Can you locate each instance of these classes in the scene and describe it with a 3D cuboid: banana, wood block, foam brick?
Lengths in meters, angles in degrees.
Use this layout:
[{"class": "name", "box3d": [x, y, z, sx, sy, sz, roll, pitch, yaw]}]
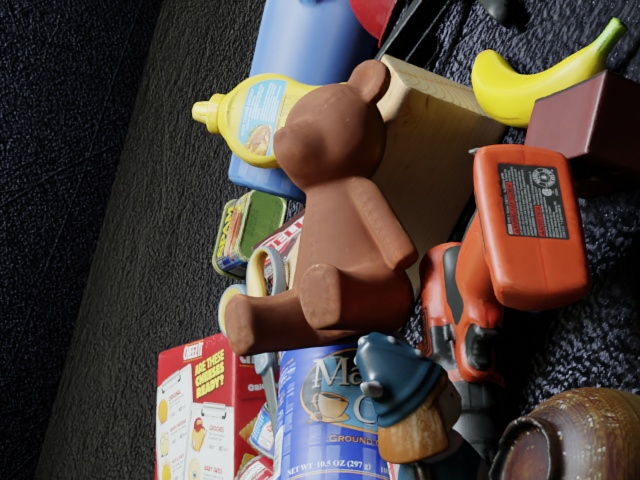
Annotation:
[{"class": "banana", "box3d": [0.150, -0.110, 0.757, 0.069, 0.037, 0.198, -55, 18, -7]}, {"class": "wood block", "box3d": [0.055, -0.031, 0.865, 0.090, 0.090, 0.206, -109, 41, -63]}, {"class": "foam brick", "box3d": [0.164, -0.060, 0.635, 0.078, 0.053, 0.051, 162, 125, -69]}]

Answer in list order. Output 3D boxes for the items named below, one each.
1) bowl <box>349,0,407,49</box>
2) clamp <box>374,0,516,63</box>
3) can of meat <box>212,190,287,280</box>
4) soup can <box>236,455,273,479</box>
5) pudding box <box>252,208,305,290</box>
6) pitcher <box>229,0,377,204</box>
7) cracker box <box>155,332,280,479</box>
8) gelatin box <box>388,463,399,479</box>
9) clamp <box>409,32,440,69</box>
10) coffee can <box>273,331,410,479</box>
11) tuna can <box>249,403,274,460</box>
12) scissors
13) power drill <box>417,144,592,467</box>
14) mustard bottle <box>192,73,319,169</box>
[{"class": "bowl", "box3d": [0.068, -0.271, 1.035, 0.162, 0.055, 0.162, 28, -93, -88]}, {"class": "clamp", "box3d": [0.124, -0.231, 0.921, 0.165, 0.036, 0.210, -11, 51, 52]}, {"class": "can of meat", "box3d": [-0.085, -0.008, 1.313, 0.084, 0.057, 0.102, -24, 50, 63]}, {"class": "soup can", "box3d": [-0.022, 0.219, 0.859, 0.102, 0.068, 0.068, 17, 89, 63]}, {"class": "pudding box", "box3d": [-0.007, 0.001, 1.017, 0.113, 0.039, 0.090, -35, 22, 0]}, {"class": "pitcher", "box3d": [-0.015, -0.165, 1.173, 0.145, 0.149, 0.243, 18, 93, 57]}, {"class": "cracker box", "box3d": [-0.090, 0.202, 0.994, 0.164, 0.072, 0.213, -22, 64, 54]}, {"class": "gelatin box", "box3d": [0.061, 0.159, 0.675, 0.073, 0.030, 0.089, 75, -175, -73]}, {"class": "clamp", "box3d": [0.054, -0.119, 0.975, 0.172, 0.039, 0.120, -30, 28, 27]}, {"class": "coffee can", "box3d": [0.018, 0.141, 0.785, 0.103, 0.102, 0.140, 127, 154, -45]}, {"class": "tuna can", "box3d": [-0.013, 0.165, 0.880, 0.034, 0.086, 0.086, -69, 18, 2]}, {"class": "scissors", "box3d": [-0.056, 0.102, 0.885, 0.096, 0.016, 0.201, -30, 50, 45]}, {"class": "power drill", "box3d": [0.101, 0.048, 0.637, 0.188, 0.057, 0.184, 107, 163, -55]}, {"class": "mustard bottle", "box3d": [-0.037, -0.117, 1.067, 0.058, 0.192, 0.096, 37, -116, -72]}]
